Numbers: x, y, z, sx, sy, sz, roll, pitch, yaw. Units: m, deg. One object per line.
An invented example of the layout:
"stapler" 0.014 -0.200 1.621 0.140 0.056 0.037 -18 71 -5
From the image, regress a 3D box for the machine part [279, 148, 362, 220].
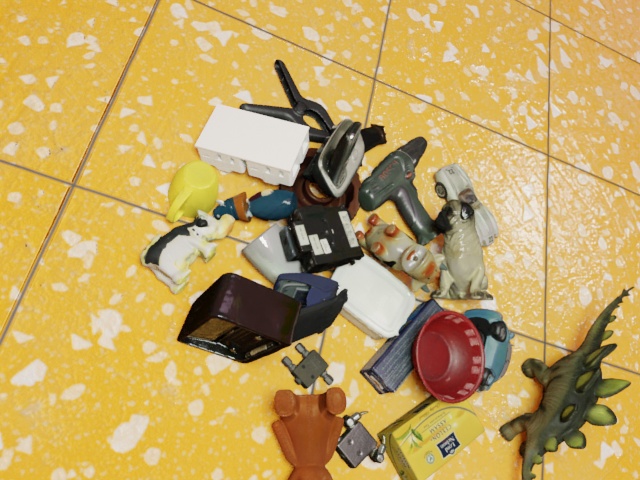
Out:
"machine part" -0.003 -0.098 1.069 0.179 0.056 0.179 8 66 -18

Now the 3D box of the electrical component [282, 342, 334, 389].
"electrical component" -0.020 0.230 0.951 0.094 0.021 0.063 47 61 0

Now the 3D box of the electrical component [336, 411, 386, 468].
"electrical component" 0.066 0.345 0.927 0.078 0.045 0.102 -31 83 -30

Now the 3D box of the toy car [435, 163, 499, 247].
"toy car" 0.325 -0.076 1.191 0.073 0.056 0.201 -25 80 -28

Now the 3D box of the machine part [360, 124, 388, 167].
"machine part" 0.087 -0.206 1.149 0.139 0.039 0.084 -34 103 -32

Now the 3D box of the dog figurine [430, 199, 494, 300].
"dog figurine" 0.284 0.024 1.072 0.121 0.172 0.190 1 81 10

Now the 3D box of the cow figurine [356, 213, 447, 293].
"cow figurine" 0.154 0.027 1.015 0.127 0.195 0.085 36 90 -24

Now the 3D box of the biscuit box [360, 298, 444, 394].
"biscuit box" 0.166 0.198 1.016 0.063 0.059 0.203 48 61 1

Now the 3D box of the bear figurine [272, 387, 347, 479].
"bear figurine" -0.018 0.343 0.851 0.120 0.131 0.196 2 63 -4

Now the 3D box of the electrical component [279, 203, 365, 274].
"electrical component" -0.002 -0.003 0.957 0.134 0.058 0.115 -7 68 -29

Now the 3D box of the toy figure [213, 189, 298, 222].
"toy figure" -0.120 -0.059 0.990 0.155 0.058 0.064 -4 95 10

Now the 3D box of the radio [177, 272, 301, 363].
"radio" -0.129 0.129 0.833 0.131 0.229 0.073 25 64 -17

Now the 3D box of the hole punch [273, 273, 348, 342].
"hole punch" -0.027 0.112 0.940 0.116 0.142 0.092 -12 54 -30

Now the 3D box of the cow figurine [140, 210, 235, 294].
"cow figurine" -0.227 0.003 0.936 0.098 0.068 0.167 37 60 2

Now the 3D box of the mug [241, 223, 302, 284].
"mug" -0.073 0.029 0.984 0.109 0.081 0.107 -40 97 -40

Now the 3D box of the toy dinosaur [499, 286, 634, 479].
"toy dinosaur" 0.487 0.281 1.035 0.105 0.198 0.471 38 63 -8

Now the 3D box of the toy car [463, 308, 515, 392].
"toy car" 0.327 0.221 1.051 0.103 0.109 0.161 25 70 -31

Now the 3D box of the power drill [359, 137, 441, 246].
"power drill" 0.204 -0.098 1.139 0.232 0.086 0.207 -35 89 -27

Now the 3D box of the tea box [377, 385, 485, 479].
"tea box" 0.200 0.346 0.967 0.170 0.068 0.098 -26 80 -29

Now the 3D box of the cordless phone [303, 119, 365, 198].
"cordless phone" 0.048 -0.178 0.986 0.089 0.184 0.146 31 61 0
